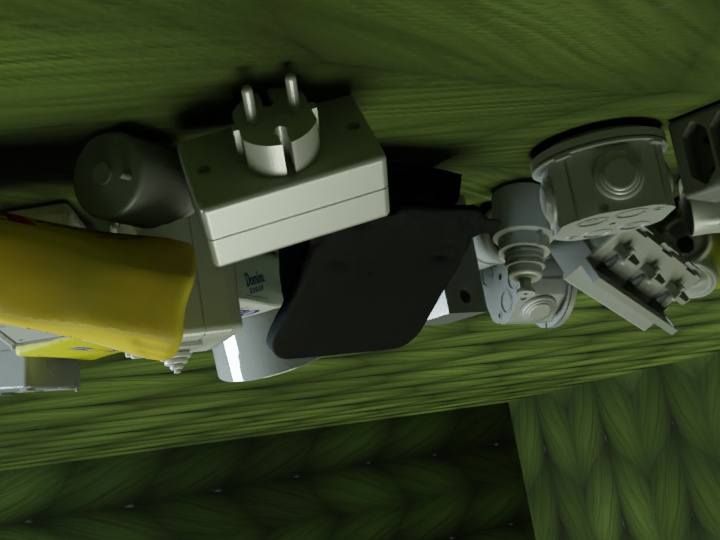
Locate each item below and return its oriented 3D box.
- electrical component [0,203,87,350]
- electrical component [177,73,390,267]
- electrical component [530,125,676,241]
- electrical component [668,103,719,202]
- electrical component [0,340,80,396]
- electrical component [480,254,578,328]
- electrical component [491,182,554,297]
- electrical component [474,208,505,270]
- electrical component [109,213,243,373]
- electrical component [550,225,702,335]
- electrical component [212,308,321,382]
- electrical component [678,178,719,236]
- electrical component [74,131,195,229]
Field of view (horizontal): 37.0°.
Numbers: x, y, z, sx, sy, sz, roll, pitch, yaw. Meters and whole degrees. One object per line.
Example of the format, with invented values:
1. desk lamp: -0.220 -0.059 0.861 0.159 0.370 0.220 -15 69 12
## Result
1. electrical component: -0.180 0.000 0.593 0.062 0.061 0.096 -9 162 -1
2. electrical component: -0.035 -0.053 0.467 0.083 0.047 0.075 -18 140 -10
3. electrical component: 0.144 -0.051 0.634 0.080 0.051 0.080 -10 169 -2
4. electrical component: 0.237 -0.073 0.618 0.076 0.047 0.083 1 164 -45
5. electrical component: -0.276 0.067 0.846 0.096 0.061 0.062 -6 171 24
6. electrical component: 0.132 0.005 0.838 0.051 0.080 0.080 0 166 -19
7. electrical component: 0.107 -0.021 0.702 0.040 0.078 0.040 1 158 0
8. electrical component: 0.094 -0.021 0.772 0.044 0.044 0.065 -6 173 -22
9. electrical component: -0.100 0.009 0.602 0.061 0.096 0.062 -5 168 -24
10. electrical component: 0.192 -0.009 0.781 0.063 0.078 0.121 -43 138 19
11. electrical component: -0.069 0.039 0.844 0.108 0.060 0.108 -17 -169 3
12. electrical component: 0.266 -0.055 0.742 0.077 0.043 0.079 -12 169 7
13. electrical component: -0.099 -0.039 0.506 0.040 0.040 0.078 -15 168 24
